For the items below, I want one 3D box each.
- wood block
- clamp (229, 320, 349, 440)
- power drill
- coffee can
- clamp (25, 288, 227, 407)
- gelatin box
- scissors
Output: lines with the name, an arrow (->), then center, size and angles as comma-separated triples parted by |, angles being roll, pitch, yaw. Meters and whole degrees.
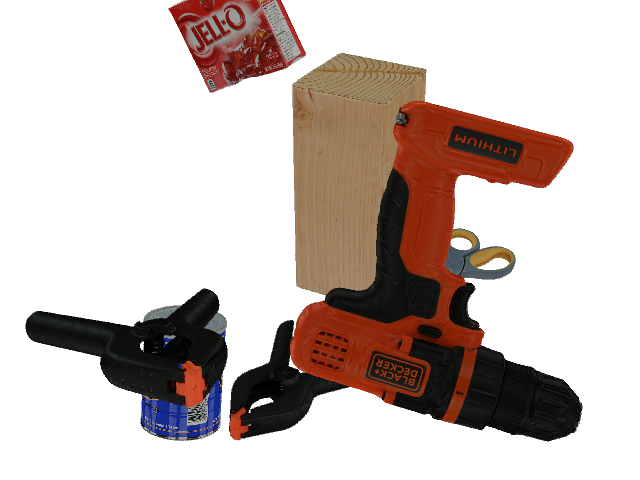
wood block -> 0.035, -0.053, 0.972 | 0.091, 0.206, 0.090 | 16, 34, 25
clamp -> -0.039, 0.137, 1.070 | 0.120, 0.039, 0.171 | 24, 35, 39
power drill -> 0.090, 0.020, 0.649 | 0.184, 0.188, 0.057 | 16, 8, 0
coffee can -> -0.172, 0.164, 1.335 | 0.103, 0.140, 0.103 | 4, 16, -1
clamp -> -0.122, 0.078, 0.833 | 0.164, 0.036, 0.210 | -10, 16, -30
gelatin box -> -0.064, -0.157, 0.804 | 0.089, 0.073, 0.030 | -9, 24, 42
scissors -> 0.136, 0.027, 1.216 | 0.201, 0.016, 0.096 | -11, 41, -33
